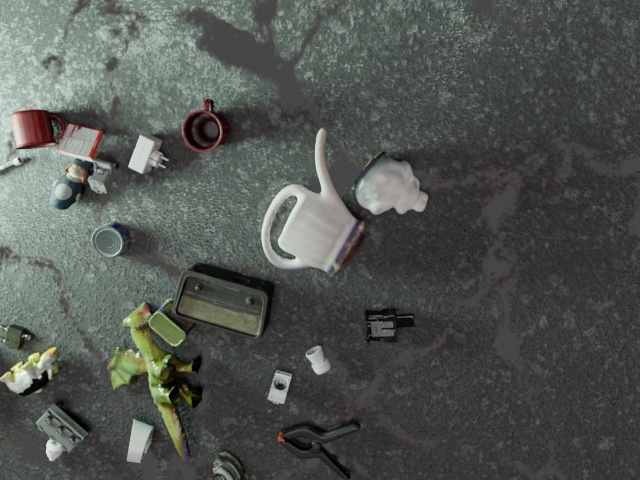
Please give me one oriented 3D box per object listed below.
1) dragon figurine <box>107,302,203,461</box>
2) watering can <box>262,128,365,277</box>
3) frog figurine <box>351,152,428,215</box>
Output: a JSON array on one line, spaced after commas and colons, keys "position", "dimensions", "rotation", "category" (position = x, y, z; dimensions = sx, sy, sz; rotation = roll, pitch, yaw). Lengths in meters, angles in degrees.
[{"position": [-0.438, 0.365, 1.328], "dimensions": [0.243, 0.123, 0.407], "rotation": [8, 101, 22], "category": "dragon figurine"}, {"position": [0.004, -0.059, 1.165], "dimensions": [0.224, 0.106, 0.342], "rotation": [30, 113, -1], "category": "watering can"}, {"position": [0.161, -0.109, 1.142], "dimensions": [0.160, 0.122, 0.138], "rotation": [39, 85, 8], "category": "frog figurine"}]
